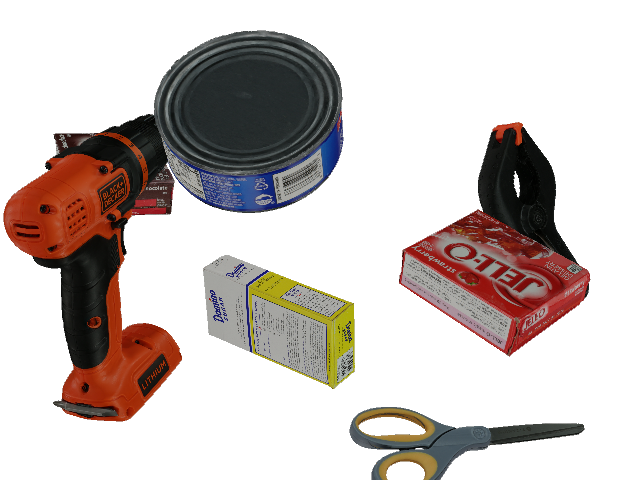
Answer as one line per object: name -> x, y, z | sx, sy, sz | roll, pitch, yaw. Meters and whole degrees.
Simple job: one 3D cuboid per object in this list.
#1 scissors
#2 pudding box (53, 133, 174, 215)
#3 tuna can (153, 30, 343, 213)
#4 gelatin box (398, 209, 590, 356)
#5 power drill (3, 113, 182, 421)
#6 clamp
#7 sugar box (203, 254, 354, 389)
scissors -> 0.124, 0.177, 0.879 | 0.201, 0.016, 0.096 | 7, 42, -1
pudding box -> -0.188, -0.060, 0.959 | 0.089, 0.039, 0.114 | -2, 27, -21
tuna can -> -0.032, -0.055, 0.495 | 0.086, 0.086, 0.034 | 0, -34, 5
gelatin box -> 0.104, 0.022, 0.644 | 0.073, 0.030, 0.089 | -27, 46, -37
power drill -> -0.145, 0.017, 0.756 | 0.057, 0.188, 0.184 | 4, 26, 22
clamp -> 0.165, -0.010, 0.899 | 0.120, 0.171, 0.039 | -27, 11, -39
sugar box -> -0.045, 0.085, 1.153 | 0.176, 0.093, 0.048 | 22, 38, 32
